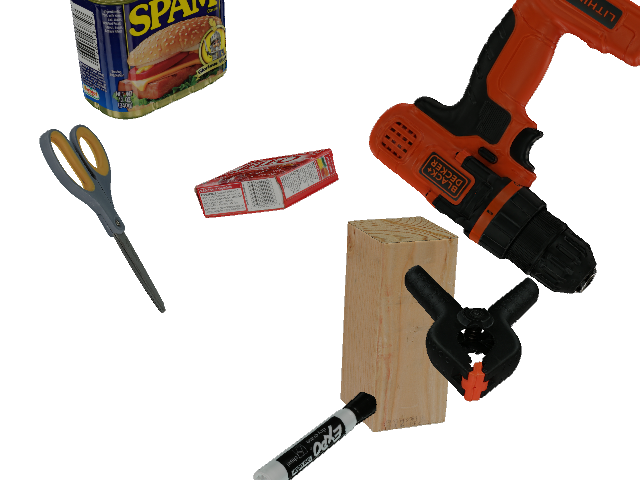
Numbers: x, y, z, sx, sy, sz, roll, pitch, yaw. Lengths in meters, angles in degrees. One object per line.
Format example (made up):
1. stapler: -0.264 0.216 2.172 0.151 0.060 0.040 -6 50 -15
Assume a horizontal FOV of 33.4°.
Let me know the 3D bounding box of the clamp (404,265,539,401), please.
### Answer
1. clamp: 0.140 0.074 0.912 0.120 0.039 0.171 -3 33 -1

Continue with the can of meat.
1. can of meat: -0.105 -0.134 0.668 0.058 0.084 0.101 31 46 33

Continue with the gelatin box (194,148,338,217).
1. gelatin box: -0.043 -0.046 0.842 0.089 0.030 0.073 -5 17 39

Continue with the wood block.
1. wood block: 0.082 0.087 1.136 0.090 0.206 0.091 -4 17 -21

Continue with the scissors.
1. scissors: -0.199 -0.030 1.030 0.016 0.201 0.096 -24 26 21

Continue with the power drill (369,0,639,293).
1. power drill: 0.148 -0.081 0.717 0.184 0.188 0.057 39 14 14

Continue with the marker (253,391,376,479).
1. marker: 0.000 0.139 0.749 0.020 0.020 0.120 0 21 43
